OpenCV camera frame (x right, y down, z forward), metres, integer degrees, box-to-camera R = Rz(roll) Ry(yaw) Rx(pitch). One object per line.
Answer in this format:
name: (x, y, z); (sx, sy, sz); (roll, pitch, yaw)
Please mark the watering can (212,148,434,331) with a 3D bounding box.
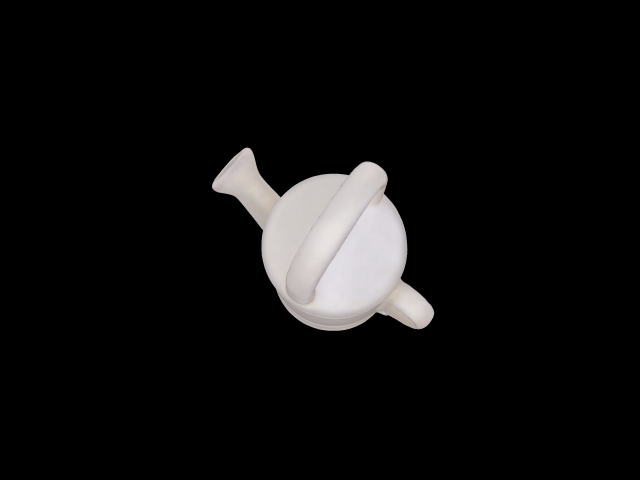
watering can: (0.002, 0.003, 0.400); (0.172, 0.194, 0.101); (14, 77, 4)
